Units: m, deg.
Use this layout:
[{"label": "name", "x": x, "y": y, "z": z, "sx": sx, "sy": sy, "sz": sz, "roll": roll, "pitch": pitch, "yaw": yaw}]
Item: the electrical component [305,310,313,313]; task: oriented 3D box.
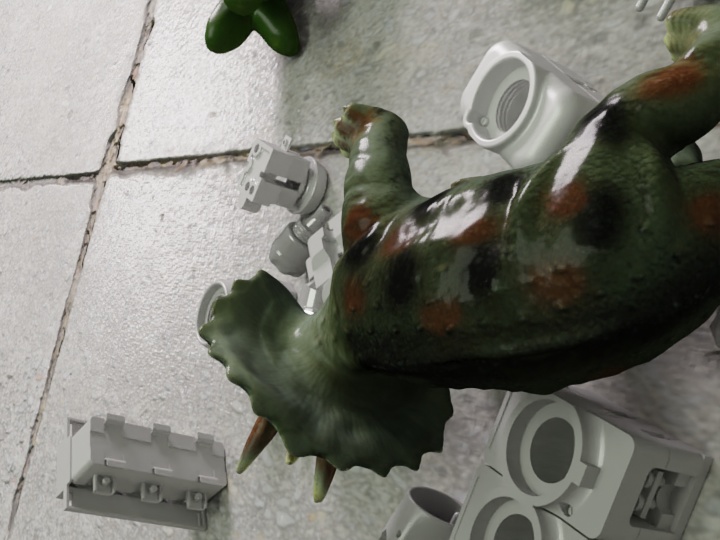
[{"label": "electrical component", "x": -0.036, "y": 0.055, "z": 0.726, "sx": 0.077, "sy": 0.079, "sz": 0.044, "roll": 14, "pitch": 56, "yaw": 45}]

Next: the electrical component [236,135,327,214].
[{"label": "electrical component", "x": -0.060, "y": -0.072, "z": 0.854, "sx": 0.048, "sy": 0.055, "sz": 0.066, "roll": 38, "pitch": 108, "yaw": 56}]

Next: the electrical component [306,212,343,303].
[{"label": "electrical component", "x": 0.000, "y": 0.000, "z": 0.726, "sx": 0.078, "sy": 0.058, "sz": 0.057, "roll": -39, "pitch": 44, "yaw": 29}]

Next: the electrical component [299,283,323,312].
[{"label": "electrical component", "x": -0.026, "y": 0.015, "z": 0.781, "sx": 0.035, "sy": 0.035, "sz": 0.061, "roll": -4, "pitch": 70, "yaw": 56}]

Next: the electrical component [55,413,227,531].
[{"label": "electrical component", "x": -0.172, "y": 0.158, "z": 0.858, "sx": 0.063, "sy": 0.121, "sz": 0.078, "roll": -43, "pitch": 43, "yaw": 35}]

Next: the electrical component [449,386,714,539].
[{"label": "electrical component", "x": 0.091, "y": 0.136, "z": 0.520, "sx": 0.089, "sy": 0.062, "sz": 0.150, "roll": 29, "pitch": 101, "yaw": 57}]

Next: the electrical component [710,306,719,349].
[{"label": "electrical component", "x": 0.179, "y": 0.035, "z": 0.450, "sx": 0.043, "sy": 0.043, "sz": 0.062, "roll": -53, "pitch": 39, "yaw": 29}]

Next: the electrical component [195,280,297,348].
[{"label": "electrical component", "x": -0.094, "y": 0.040, "z": 0.852, "sx": 0.078, "sy": 0.057, "sz": 0.058, "roll": -62, "pitch": 34, "yaw": 17}]

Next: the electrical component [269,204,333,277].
[{"label": "electrical component", "x": -0.042, "y": -0.025, "z": 0.825, "sx": 0.061, "sy": 0.035, "sz": 0.035, "roll": -50, "pitch": 38, "yaw": 27}]

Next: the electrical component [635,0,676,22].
[{"label": "electrical component", "x": 0.169, "y": -0.168, "z": 0.557, "sx": 0.079, "sy": 0.043, "sz": 0.077, "roll": -63, "pitch": 33, "yaw": 16}]

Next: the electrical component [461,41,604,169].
[{"label": "electrical component", "x": 0.101, "y": -0.087, "z": 0.610, "sx": 0.053, "sy": 0.059, "sz": 0.095, "roll": -59, "pitch": 35, "yaw": 21}]

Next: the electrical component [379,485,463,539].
[{"label": "electrical component", "x": 0.032, "y": 0.171, "z": 0.596, "sx": 0.079, "sy": 0.043, "sz": 0.077, "roll": -91, "pitch": 25, "yaw": -78}]
